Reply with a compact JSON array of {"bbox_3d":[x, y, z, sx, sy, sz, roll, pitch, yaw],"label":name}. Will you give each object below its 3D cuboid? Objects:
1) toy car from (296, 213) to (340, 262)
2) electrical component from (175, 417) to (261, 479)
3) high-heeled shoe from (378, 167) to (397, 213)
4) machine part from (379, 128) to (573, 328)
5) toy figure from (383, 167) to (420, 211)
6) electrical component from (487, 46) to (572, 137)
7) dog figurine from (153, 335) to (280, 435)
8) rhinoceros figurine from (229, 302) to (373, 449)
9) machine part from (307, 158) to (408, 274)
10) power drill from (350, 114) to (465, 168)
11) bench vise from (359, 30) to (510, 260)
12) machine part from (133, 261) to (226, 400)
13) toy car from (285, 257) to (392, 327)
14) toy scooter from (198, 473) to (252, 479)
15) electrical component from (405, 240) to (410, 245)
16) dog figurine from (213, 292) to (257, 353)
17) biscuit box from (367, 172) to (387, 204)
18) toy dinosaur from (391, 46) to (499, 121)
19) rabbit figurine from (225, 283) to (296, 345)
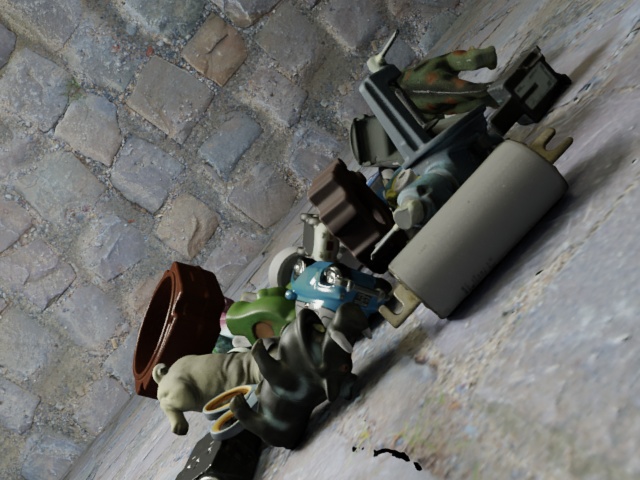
[{"bbox_3d":[-0.002,-0.003,0.856,0.202,0.056,0.073,-145,60,-81],"label":"toy car"},{"bbox_3d":[-0.130,0.289,0.663,0.115,0.058,0.134,-47,8,23],"label":"electrical component"},{"bbox_3d":[0.183,-0.133,0.979,0.145,0.086,0.249,-17,35,13],"label":"high-heeled shoe"},{"bbox_3d":[0.148,-0.009,0.514,0.243,0.079,0.079,-48,9,5],"label":"machine part"},{"bbox_3d":[0.144,-0.069,0.783,0.082,0.089,0.180,-62,1,-2],"label":"toy figure"},{"bbox_3d":[0.266,-0.188,0.716,0.119,0.075,0.048,-52,9,1],"label":"electrical component"},{"bbox_3d":[-0.128,0.182,0.761,0.190,0.172,0.121,-53,18,19],"label":"dog figurine"},{"bbox_3d":[-0.018,0.144,0.581,0.190,0.112,0.073,-59,-23,16],"label":"rhinoceros figurine"},{"bbox_3d":[0.058,-0.035,0.771,0.056,0.179,0.179,-40,11,19],"label":"machine part"},{"bbox_3d":[0.124,-0.145,0.822,0.232,0.086,0.207,-6,-4,30],"label":"power drill"},{"bbox_3d":[0.119,-0.111,0.628,0.224,0.240,0.129,-35,-2,-28],"label":"bench vise"},{"bbox_3d":[-0.244,0.151,0.908,0.201,0.087,0.201,-66,26,11],"label":"machine part"},{"bbox_3d":[0.020,0.085,0.707,0.162,0.109,0.103,7,78,66],"label":"toy car"},{"bbox_3d":[-0.128,0.306,0.516,0.184,0.075,0.135,-30,38,36],"label":"toy scooter"},{"bbox_3d":[0.132,0.009,0.687,0.063,0.021,0.094,-45,9,16],"label":"electrical component"},{"bbox_3d":[-0.147,0.186,1.029,0.219,0.192,0.108,92,178,-62],"label":"dog figurine"},{"bbox_3d":[0.077,-0.044,1.051,0.202,0.059,0.063,-51,8,-18],"label":"biscuit box"},{"bbox_3d":[0.204,-0.268,0.949,0.192,0.131,0.405,-15,8,11],"label":"toy dinosaur"},{"bbox_3d":[-0.045,0.102,0.855,0.159,0.121,0.170,-38,3,30],"label":"rabbit figurine"}]
